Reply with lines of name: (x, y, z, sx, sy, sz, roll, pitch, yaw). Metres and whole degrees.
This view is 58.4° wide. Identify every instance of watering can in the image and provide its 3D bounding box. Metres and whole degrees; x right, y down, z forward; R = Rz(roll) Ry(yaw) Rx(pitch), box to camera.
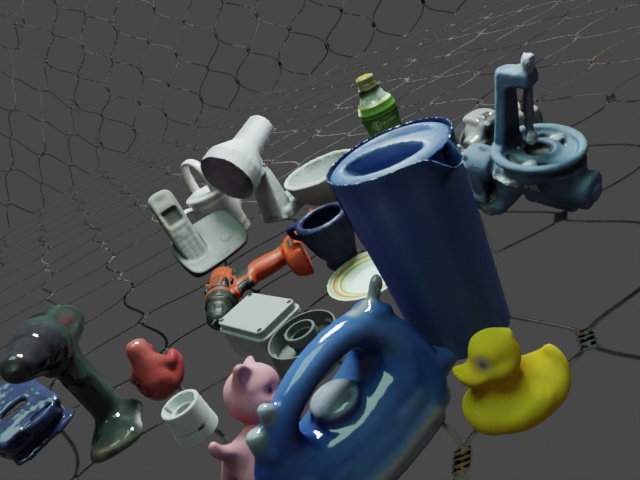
watering can: (-0.235, -0.094, 1.252, 0.100, 0.194, 0.173, -11, 28, 32)

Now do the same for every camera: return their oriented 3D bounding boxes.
camera: (0.295, -0.188, 1.001, 0.143, 0.101, 0.136, -30, 23, -6)

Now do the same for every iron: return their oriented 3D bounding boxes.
iron: (0.010, 0.155, 0.528, 0.259, 0.142, 0.118, -41, 27, -30)

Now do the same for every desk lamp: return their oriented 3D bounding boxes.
desk lamp: (-0.127, -0.140, 1.208, 0.117, 0.214, 0.204, -5, 31, 41)

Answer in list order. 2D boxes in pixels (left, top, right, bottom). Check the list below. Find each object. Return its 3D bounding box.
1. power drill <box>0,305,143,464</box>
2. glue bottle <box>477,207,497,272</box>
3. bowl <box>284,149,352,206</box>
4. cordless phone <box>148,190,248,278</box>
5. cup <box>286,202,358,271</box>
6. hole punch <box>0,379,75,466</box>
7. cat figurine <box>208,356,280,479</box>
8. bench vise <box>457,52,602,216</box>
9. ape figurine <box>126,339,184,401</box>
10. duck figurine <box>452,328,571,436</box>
power drill: (-0.316, 0.180, 0.739, 0.076, 0.209, 0.229, -30, 23, -8)
glue bottle: (0.173, -0.027, 0.697, 0.037, 0.173, 0.078, -16, 25, 24)
bowl: (0.014, -0.119, 1.190, 0.167, 0.075, 0.167, -22, 23, 11)
cordless phone: (-0.244, -0.034, 1.144, 0.148, 0.185, 0.093, -38, 26, -25)
cup: (0.008, 0.003, 0.911, 0.117, 0.095, 0.092, -12, 27, 31)
hole punch: (-0.444, 0.263, 0.853, 0.100, 0.091, 0.109, -5, 31, 41)
cat figurine: (-0.073, 0.183, 0.588, 0.067, 0.118, 0.128, -12, 27, 32)
bench vise: (0.253, -0.132, 0.774, 0.206, 0.220, 0.122, -8, 30, 38)
ape figurine: (-0.240, 0.177, 0.813, 0.078, 0.092, 0.076, -25, 23, 5)
duck figurine: (0.168, 0.115, 0.514, 0.104, 0.086, 0.077, -27, 23, 1)
